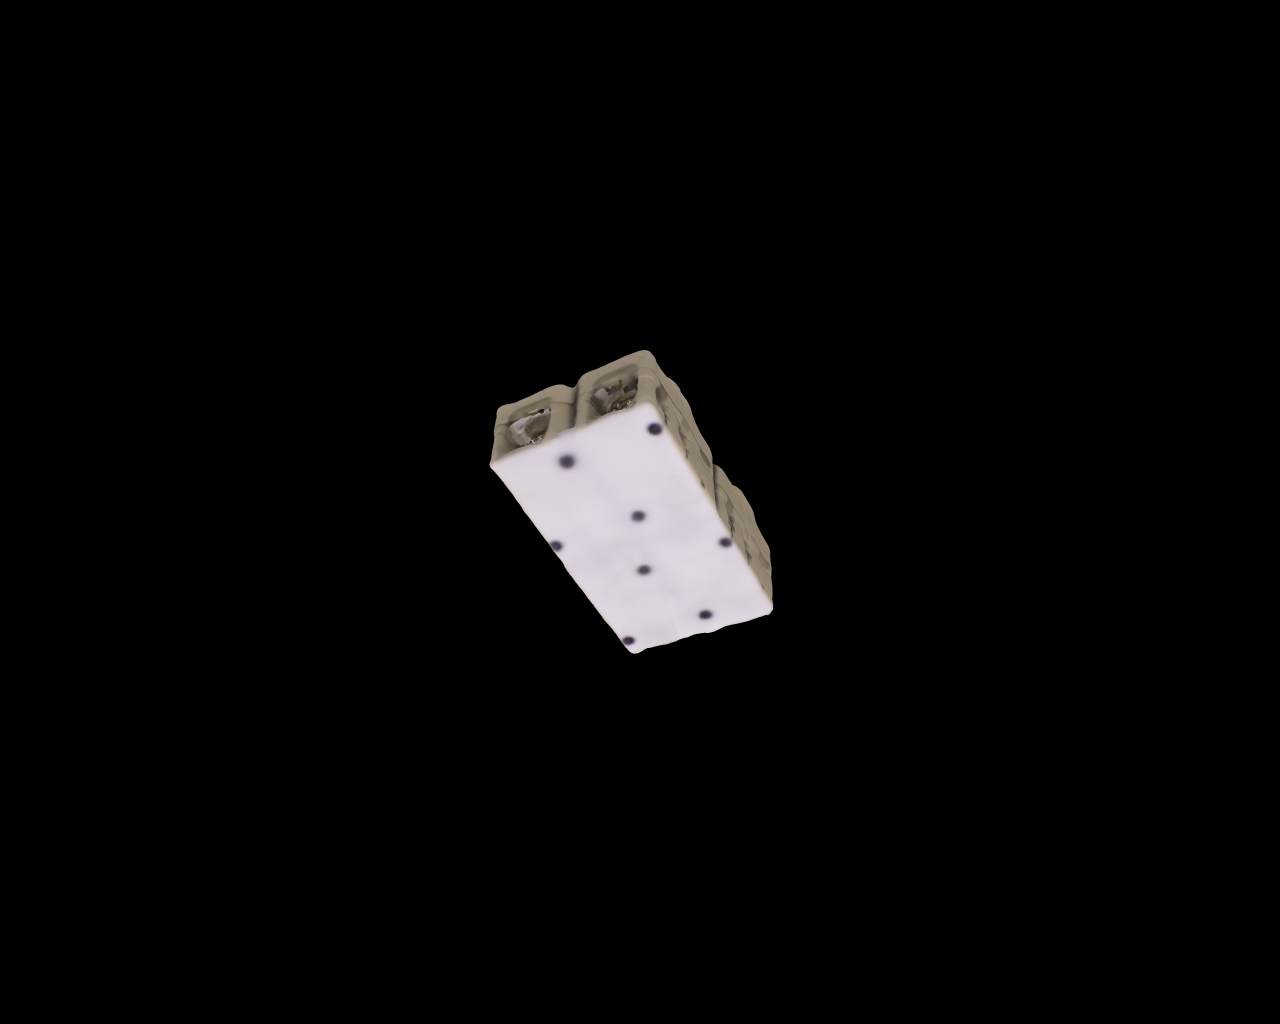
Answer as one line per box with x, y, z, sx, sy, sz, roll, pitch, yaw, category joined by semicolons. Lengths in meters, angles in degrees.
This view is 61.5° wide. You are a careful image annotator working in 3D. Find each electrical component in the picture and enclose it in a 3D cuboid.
0.001;-0.003;0.650;0.105;0.060;0.186;-20;-50;17;electrical component
